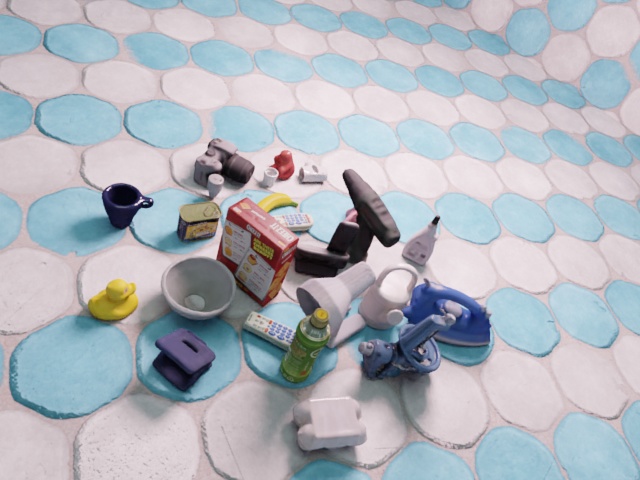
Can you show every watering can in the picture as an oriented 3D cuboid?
[{"bbox_3d":[0.173,0.131,1.380,0.101,0.194,0.172,-4,51,-25],"label":"watering can"}]

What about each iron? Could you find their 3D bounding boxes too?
[{"bbox_3d":[0.340,0.178,1.442,0.258,0.141,0.118,21,45,-3],"label":"iron"}]

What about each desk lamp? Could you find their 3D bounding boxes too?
[{"bbox_3d":[0.035,0.146,1.296,0.204,0.213,0.117,-25,62,-37],"label":"desk lamp"}]

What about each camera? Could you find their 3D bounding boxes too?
[{"bbox_3d":[-0.257,-0.209,1.585,0.136,0.101,0.143,27,45,4],"label":"camera"}]

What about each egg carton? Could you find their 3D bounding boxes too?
[{"bbox_3d":[0.020,0.378,1.178,0.151,0.069,0.107,2,49,-21],"label":"egg carton"}]

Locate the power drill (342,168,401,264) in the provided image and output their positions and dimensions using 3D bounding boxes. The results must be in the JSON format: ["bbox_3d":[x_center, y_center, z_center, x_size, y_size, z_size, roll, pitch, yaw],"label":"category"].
[{"bbox_3d":[0.107,-0.045,1.506,0.076,0.208,0.229,-24,61,-36],"label":"power drill"}]

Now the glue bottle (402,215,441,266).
[{"bbox_3d":[0.290,-0.006,1.569,0.078,0.173,0.037,30,45,6],"label":"glue bottle"}]

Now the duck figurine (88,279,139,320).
[{"bbox_3d":[-0.438,0.119,1.218,0.105,0.086,0.077,-12,55,-30],"label":"duck figurine"}]

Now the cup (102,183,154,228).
[{"bbox_3d":[-0.464,-0.075,1.381,0.118,0.095,0.091,4,48,-19],"label":"cup"}]

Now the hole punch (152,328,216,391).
[{"bbox_3d":[-0.277,0.232,1.175,0.108,0.091,0.101,36,46,12],"label":"hole punch"}]

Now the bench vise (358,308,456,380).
[{"bbox_3d":[0.200,0.240,1.272,0.208,0.219,0.121,-11,54,-30],"label":"bench vise"}]

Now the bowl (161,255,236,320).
[{"bbox_3d":[-0.276,0.120,1.291,0.168,0.074,0.167,12,46,-12],"label":"bowl"}]

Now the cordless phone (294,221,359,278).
[{"bbox_3d":[0.013,0.005,1.437,0.148,0.185,0.094,9,46,-14],"label":"cordless phone"}]

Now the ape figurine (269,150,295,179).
[{"bbox_3d":[-0.105,-0.226,1.669,0.076,0.092,0.078,17,45,-7],"label":"ape figurine"}]

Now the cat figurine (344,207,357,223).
[{"bbox_3d":[0.112,-0.093,1.616,0.067,0.117,0.128,24,45,1],"label":"cat figurine"}]
